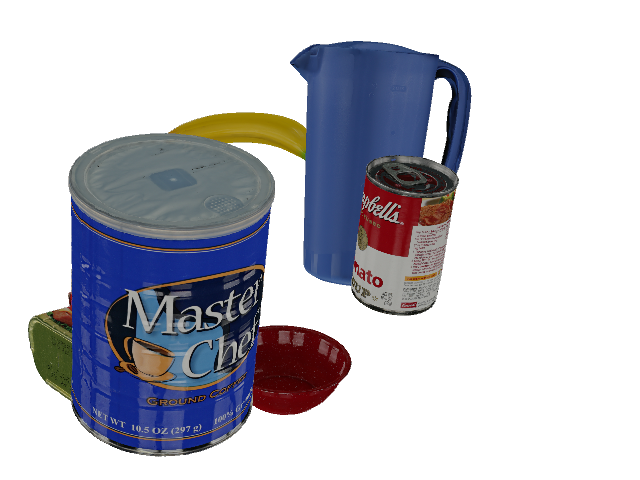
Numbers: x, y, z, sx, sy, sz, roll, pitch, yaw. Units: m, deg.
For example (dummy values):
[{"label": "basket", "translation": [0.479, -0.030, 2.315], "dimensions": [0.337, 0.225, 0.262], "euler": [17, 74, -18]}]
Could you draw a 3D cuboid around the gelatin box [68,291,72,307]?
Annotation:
[{"label": "gelatin box", "translation": [-0.179, 0.057, 1.001], "dimensions": [0.089, 0.030, 0.073], "euler": [13, 23, 23]}]

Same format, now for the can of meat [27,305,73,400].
[{"label": "can of meat", "translation": [-0.148, 0.076, 0.762], "dimensions": [0.083, 0.057, 0.102], "euler": [-16, 24, -38]}]

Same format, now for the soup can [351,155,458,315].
[{"label": "soup can", "translation": [0.061, -0.004, 0.796], "dimensions": [0.068, 0.102, 0.068], "euler": [5, 27, -3]}]

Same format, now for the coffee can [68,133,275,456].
[{"label": "coffee can", "translation": [-0.081, 0.028, 0.568], "dimensions": [0.102, 0.140, 0.103], "euler": [5, 30, -3]}]

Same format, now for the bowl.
[{"label": "bowl", "translation": [-0.044, 0.165, 1.304], "dimensions": [0.162, 0.055, 0.162], "euler": [3, 24, -1]}]

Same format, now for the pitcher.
[{"label": "pitcher", "translation": [0.055, -0.080, 1.097], "dimensions": [0.149, 0.243, 0.144], "euler": [12, 14, 32]}]

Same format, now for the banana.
[{"label": "banana", "translation": [-0.091, -0.128, 1.290], "dimensions": [0.198, 0.037, 0.069], "euler": [8, 40, 15]}]
